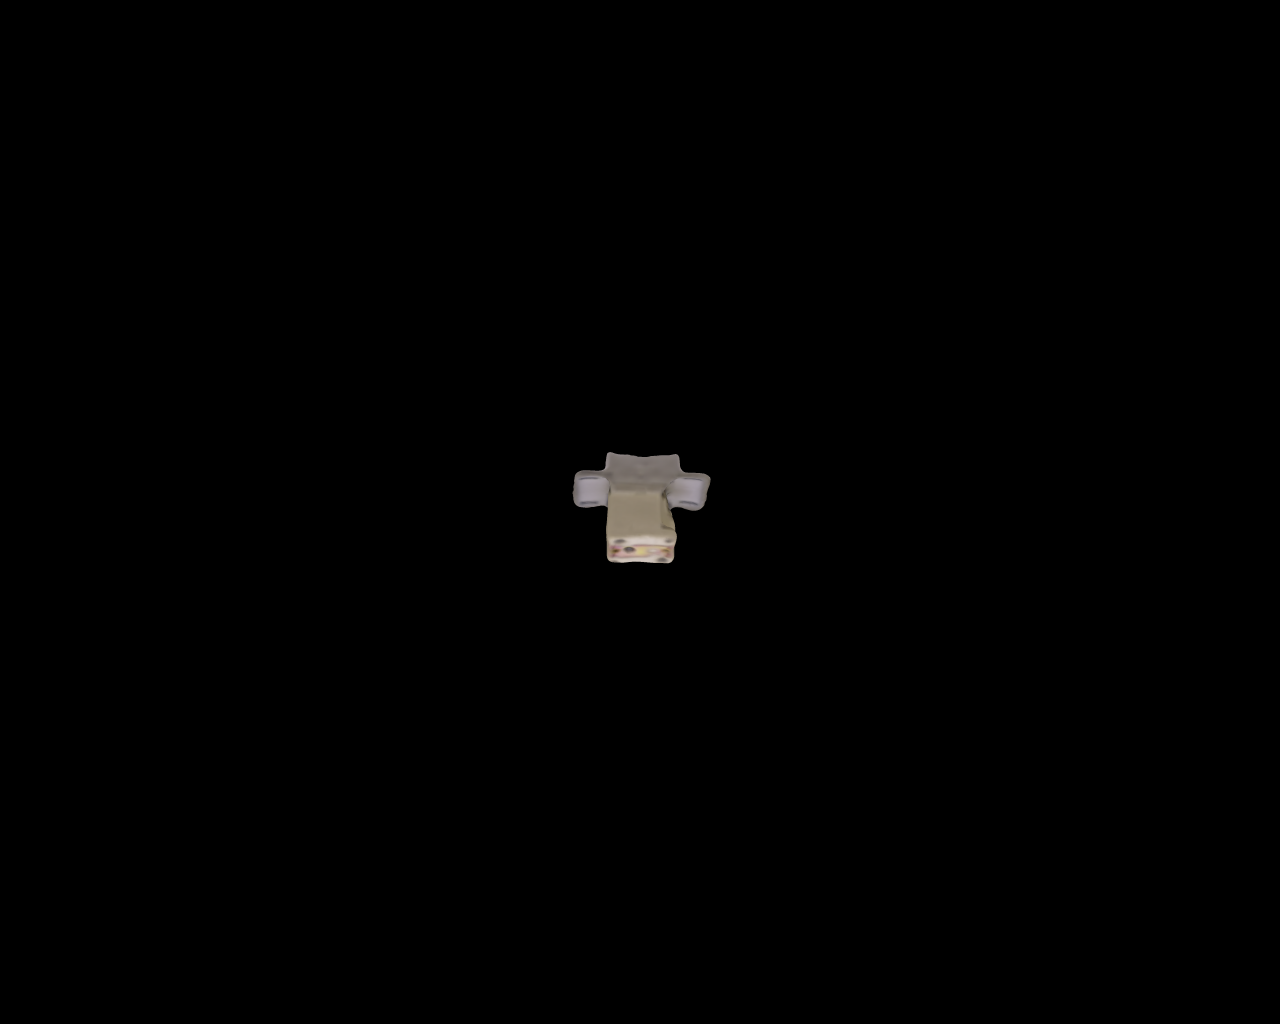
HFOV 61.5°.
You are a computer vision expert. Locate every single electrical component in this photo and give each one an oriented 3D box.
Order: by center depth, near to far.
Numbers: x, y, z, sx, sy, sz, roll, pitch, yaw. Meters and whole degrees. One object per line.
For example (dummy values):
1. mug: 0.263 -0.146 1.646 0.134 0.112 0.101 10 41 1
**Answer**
1. electrical component: 0.001 -0.003 0.650 0.081 0.064 0.042 1 -28 -2
